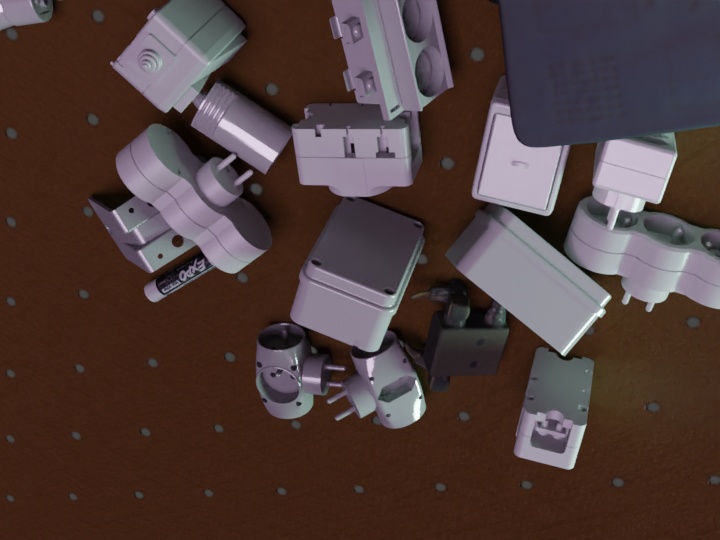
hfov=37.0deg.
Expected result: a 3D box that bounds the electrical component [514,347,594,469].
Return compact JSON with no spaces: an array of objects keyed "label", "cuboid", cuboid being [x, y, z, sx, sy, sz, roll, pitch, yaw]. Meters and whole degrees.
[{"label":"electrical component","cuboid":[0.160,0.116,0.887,0.050,0.089,0.055,13,124,9]}]

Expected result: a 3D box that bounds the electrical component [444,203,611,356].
[{"label":"electrical component","cuboid":[0.128,0.004,0.826,0.113,0.078,0.057,39,96,-9]}]

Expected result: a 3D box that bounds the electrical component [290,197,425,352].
[{"label":"electrical component","cuboid":[0.000,0.000,0.848,0.078,0.113,0.057,22,128,3]}]

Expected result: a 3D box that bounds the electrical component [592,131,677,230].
[{"label":"electrical component","cuboid":[0.188,-0.065,0.760,0.047,0.083,0.075,17,115,7]}]

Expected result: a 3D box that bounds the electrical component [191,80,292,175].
[{"label":"electrical component","cuboid":[-0.097,-0.115,0.846,0.081,0.043,0.043,33,125,-5]}]

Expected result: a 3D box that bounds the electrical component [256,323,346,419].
[{"label":"electrical component","cuboid":[-0.050,0.092,0.964,0.079,0.044,0.077,4,123,14]}]

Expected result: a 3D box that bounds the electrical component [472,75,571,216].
[{"label":"electrical component","cuboid":[0.122,-0.095,0.782,0.062,0.061,0.096,14,124,8]}]

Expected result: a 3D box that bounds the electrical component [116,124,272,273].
[{"label":"electrical component","cuboid":[-0.118,-0.064,0.854,0.074,0.052,0.138,-35,117,24]}]

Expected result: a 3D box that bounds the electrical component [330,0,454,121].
[{"label":"electrical component","cuboid":[0.018,-0.178,0.758,0.063,0.079,0.121,9,127,38]}]

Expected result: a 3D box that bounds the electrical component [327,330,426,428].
[{"label":"electrical component","cuboid":[0.009,0.104,0.940,0.079,0.043,0.077,-28,115,-10]}]

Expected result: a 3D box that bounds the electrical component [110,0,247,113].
[{"label":"electrical component","cuboid":[-0.133,-0.162,0.795,0.061,0.096,0.062,42,124,-12]}]

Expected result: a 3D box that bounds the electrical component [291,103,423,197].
[{"label":"electrical component","cuboid":[-0.001,-0.093,0.827,0.089,0.050,0.055,2,122,15]}]

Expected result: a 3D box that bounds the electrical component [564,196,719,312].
[{"label":"electrical component","cuboid":[0.222,0.000,0.817,0.138,0.052,0.073,17,125,6]}]

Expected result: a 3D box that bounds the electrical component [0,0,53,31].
[{"label":"electrical component","cuboid":[-0.276,-0.208,0.844,0.065,0.044,0.044,-4,120,14]}]
